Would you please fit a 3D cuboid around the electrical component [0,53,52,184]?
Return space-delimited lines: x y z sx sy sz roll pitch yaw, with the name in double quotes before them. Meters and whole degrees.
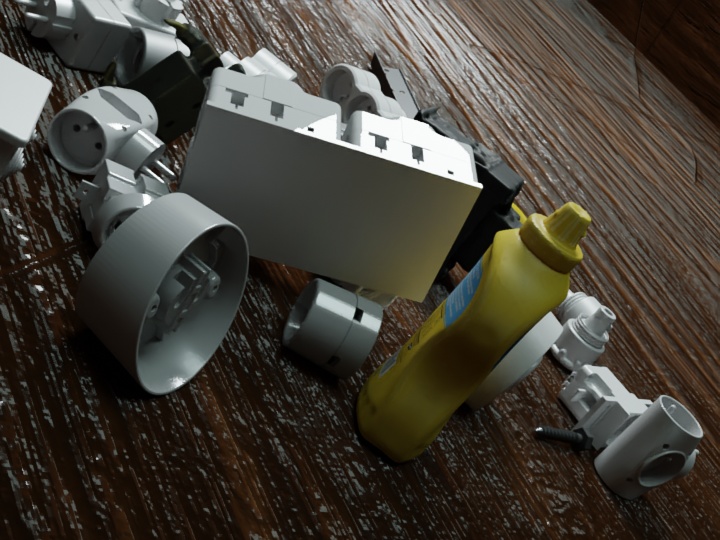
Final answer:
"electrical component" -0.240 -0.098 0.636 0.100 0.048 0.099 29 26 -21

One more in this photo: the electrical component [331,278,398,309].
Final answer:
"electrical component" 0.000 0.000 0.809 0.045 0.045 0.055 12 35 -45

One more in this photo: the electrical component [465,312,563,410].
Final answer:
"electrical component" 0.098 0.055 0.793 0.064 0.099 0.099 47 24 3

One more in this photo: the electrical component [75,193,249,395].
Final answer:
"electrical component" -0.104 0.010 0.587 0.064 0.099 0.099 39 23 15

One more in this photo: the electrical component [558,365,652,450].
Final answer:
"electrical component" 0.204 0.114 0.902 0.081 0.042 0.063 12 33 -47

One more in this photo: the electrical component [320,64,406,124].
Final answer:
"electrical component" 0.023 -0.151 1.095 0.074 0.052 0.138 7 38 -49

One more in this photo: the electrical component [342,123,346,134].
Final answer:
"electrical component" -0.024 -0.112 0.978 0.044 0.044 0.065 38 19 -2

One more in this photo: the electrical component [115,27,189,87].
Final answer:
"electrical component" -0.162 -0.162 0.853 0.047 0.055 0.055 11 36 -40

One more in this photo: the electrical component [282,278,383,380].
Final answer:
"electrical component" -0.019 0.037 0.707 0.047 0.055 0.055 28 26 -15

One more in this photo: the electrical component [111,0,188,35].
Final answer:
"electrical component" -0.174 -0.215 0.903 0.083 0.075 0.047 13 35 -44

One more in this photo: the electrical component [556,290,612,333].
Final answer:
"electrical component" 0.210 0.041 1.036 0.043 0.043 0.062 7 38 -50

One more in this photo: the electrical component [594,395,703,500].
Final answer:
"electrical component" 0.240 0.145 0.854 0.079 0.077 0.044 20 30 -36

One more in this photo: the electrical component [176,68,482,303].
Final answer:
"electrical component" -0.025 -0.058 0.736 0.186 0.105 0.060 16 37 -13

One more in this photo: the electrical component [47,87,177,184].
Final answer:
"electrical component" -0.160 -0.084 0.731 0.079 0.043 0.077 39 24 0

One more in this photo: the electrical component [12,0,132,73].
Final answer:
"electrical component" -0.229 -0.193 0.820 0.065 0.047 0.077 50 26 23

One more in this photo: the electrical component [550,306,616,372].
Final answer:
"electrical component" 0.204 0.060 0.971 0.048 0.062 0.048 31 25 -17

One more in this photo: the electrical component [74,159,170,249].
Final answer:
"electrical component" -0.143 -0.034 0.666 0.066 0.048 0.055 24 21 -31

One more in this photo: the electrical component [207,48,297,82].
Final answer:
"electrical component" -0.111 -0.163 0.927 0.074 0.052 0.138 38 25 -2
